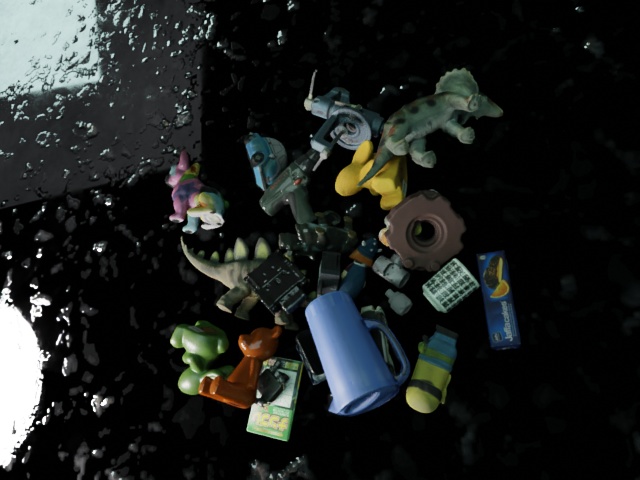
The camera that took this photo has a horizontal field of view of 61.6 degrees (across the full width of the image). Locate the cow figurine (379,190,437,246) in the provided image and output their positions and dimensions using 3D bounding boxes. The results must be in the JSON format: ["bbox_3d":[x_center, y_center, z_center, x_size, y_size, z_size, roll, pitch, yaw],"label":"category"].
[{"bbox_3d":[0.207,-0.054,1.245,0.167,0.098,0.068,-33,104,11],"label":"cow figurine"}]

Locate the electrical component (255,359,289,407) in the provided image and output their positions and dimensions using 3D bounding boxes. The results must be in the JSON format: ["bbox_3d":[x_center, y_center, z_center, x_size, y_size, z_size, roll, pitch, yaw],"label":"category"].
[{"bbox_3d":[-0.115,0.336,1.238,0.102,0.045,0.078,-43,62,4],"label":"electrical component"}]

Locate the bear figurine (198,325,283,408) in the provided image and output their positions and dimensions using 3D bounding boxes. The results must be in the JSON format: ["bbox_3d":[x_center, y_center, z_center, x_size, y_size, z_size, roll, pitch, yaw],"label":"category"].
[{"bbox_3d":[-0.171,0.273,1.217,0.120,0.132,0.196,-19,48,58],"label":"bear figurine"}]

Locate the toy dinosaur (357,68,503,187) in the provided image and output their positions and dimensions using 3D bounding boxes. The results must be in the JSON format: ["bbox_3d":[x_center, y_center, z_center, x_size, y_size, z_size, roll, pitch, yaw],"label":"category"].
[{"bbox_3d":[0.233,-0.266,1.231,0.405,0.131,0.192,-25,34,-3],"label":"toy dinosaur"}]

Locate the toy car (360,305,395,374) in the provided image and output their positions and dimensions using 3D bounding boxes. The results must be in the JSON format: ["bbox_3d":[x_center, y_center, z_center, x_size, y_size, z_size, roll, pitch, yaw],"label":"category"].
[{"bbox_3d":[0.120,0.244,1.191,0.074,0.056,0.202,-16,66,23],"label":"toy car"}]

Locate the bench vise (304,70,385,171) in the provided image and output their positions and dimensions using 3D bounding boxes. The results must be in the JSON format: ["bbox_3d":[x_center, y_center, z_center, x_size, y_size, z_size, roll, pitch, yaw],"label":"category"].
[{"bbox_3d":[0.038,-0.288,1.344,0.224,0.128,0.240,30,53,3],"label":"bench vise"}]

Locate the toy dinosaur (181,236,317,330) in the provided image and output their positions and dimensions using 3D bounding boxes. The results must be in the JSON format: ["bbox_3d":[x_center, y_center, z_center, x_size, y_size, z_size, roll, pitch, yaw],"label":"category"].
[{"bbox_3d":[-0.168,0.098,1.331,0.472,0.105,0.198,14,70,15],"label":"toy dinosaur"}]

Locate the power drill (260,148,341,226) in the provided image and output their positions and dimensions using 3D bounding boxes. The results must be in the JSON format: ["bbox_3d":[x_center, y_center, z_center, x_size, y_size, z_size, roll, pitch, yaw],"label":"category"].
[{"bbox_3d":[-0.032,-0.114,1.361,0.232,0.086,0.207,-37,67,7],"label":"power drill"}]

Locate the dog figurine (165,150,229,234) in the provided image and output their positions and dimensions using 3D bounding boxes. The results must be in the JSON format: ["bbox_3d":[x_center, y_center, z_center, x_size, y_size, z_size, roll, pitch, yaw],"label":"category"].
[{"bbox_3d":[-0.339,-0.141,1.477,0.192,0.108,0.219,-12,65,18],"label":"dog figurine"}]

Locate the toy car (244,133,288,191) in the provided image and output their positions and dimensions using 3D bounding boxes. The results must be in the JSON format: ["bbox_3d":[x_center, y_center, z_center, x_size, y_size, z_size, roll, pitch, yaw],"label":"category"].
[{"bbox_3d":[-0.139,-0.217,1.434,0.103,0.109,0.162,-14,54,-8],"label":"toy car"}]

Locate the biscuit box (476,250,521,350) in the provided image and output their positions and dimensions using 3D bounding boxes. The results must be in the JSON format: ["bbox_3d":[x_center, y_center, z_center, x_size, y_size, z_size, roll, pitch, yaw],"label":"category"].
[{"bbox_3d":[0.375,0.127,1.128,0.063,0.059,0.202,-10,69,18],"label":"biscuit box"}]

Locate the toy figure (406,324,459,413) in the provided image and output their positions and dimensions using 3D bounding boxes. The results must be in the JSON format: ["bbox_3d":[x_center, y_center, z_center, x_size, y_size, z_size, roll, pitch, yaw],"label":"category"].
[{"bbox_3d":[0.233,0.267,1.118,0.082,0.089,0.180,20,82,34],"label":"toy figure"}]

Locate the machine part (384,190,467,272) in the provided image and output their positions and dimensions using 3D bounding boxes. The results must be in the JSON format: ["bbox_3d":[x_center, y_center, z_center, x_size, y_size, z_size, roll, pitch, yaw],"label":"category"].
[{"bbox_3d":[0.229,-0.018,1.174,0.179,0.056,0.179,1,101,4],"label":"machine part"}]

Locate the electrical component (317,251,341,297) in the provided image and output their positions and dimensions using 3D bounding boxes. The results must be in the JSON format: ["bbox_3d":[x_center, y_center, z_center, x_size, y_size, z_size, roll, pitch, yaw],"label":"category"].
[{"bbox_3d":[0.020,0.090,1.233,0.048,0.074,0.119,7,41,-3],"label":"electrical component"}]

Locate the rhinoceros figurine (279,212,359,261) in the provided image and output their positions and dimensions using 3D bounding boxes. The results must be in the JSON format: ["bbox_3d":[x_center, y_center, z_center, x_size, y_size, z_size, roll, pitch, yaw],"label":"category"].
[{"bbox_3d":[-0.003,-0.004,1.274,0.190,0.112,0.073,0,46,-14],"label":"rhinoceros figurine"}]

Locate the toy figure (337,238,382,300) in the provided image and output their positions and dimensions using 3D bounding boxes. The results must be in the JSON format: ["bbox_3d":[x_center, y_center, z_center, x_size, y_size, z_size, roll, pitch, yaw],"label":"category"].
[{"bbox_3d":[0.089,0.065,1.259,0.058,0.064,0.154,20,81,37],"label":"toy figure"}]

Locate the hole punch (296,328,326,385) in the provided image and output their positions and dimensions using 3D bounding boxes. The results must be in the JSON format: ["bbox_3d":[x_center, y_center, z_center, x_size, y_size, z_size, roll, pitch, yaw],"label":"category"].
[{"bbox_3d":[0.011,0.255,1.222,0.116,0.092,0.142,-18,59,-18],"label":"hole punch"}]

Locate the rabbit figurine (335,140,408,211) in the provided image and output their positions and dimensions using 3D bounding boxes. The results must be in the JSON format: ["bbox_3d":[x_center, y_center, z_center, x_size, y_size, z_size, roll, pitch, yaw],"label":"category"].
[{"bbox_3d":[0.118,-0.158,1.296,0.173,0.121,0.162,-7,66,26],"label":"rabbit figurine"}]

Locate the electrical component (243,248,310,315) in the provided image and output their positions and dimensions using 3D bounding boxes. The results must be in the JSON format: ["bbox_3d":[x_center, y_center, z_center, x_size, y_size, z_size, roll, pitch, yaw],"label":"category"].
[{"bbox_3d":[-0.092,0.102,1.227,0.115,0.058,0.134,-43,67,-8],"label":"electrical component"}]

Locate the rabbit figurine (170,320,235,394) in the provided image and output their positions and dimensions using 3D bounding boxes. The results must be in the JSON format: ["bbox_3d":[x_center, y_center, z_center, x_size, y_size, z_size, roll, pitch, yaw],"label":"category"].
[{"bbox_3d":[-0.282,0.300,1.314,0.159,0.121,0.170,18,97,18],"label":"rabbit figurine"}]
